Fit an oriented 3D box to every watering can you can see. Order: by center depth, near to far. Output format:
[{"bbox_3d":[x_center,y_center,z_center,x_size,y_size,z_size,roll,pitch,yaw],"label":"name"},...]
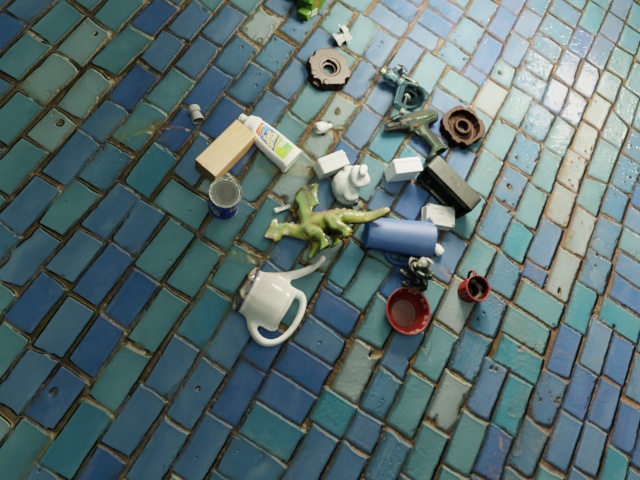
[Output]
[{"bbox_3d":[-0.138,0.162,1.654,0.224,0.102,0.353,29,69,-3],"label":"watering can"}]

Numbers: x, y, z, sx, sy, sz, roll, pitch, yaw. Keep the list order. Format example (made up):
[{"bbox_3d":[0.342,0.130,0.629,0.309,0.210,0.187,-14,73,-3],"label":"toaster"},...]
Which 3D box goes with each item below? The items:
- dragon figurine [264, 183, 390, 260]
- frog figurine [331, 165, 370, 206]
[{"bbox_3d":[0.005,-0.088,1.743,0.411,0.121,0.245,-30,78,-5],"label":"dragon figurine"},{"bbox_3d":[0.107,-0.198,1.799,0.122,0.157,0.139,10,72,-9],"label":"frog figurine"}]
